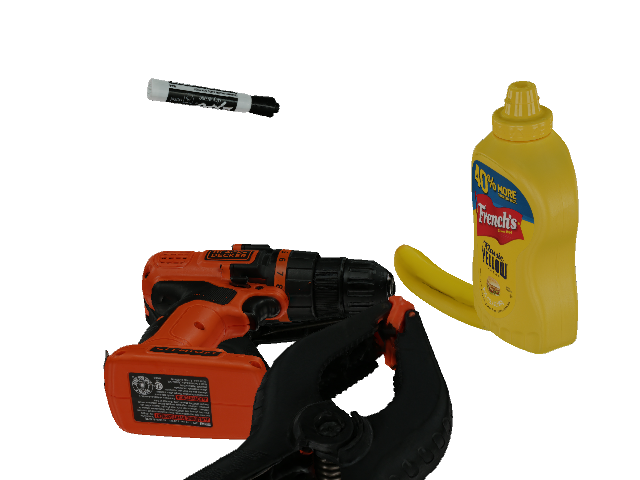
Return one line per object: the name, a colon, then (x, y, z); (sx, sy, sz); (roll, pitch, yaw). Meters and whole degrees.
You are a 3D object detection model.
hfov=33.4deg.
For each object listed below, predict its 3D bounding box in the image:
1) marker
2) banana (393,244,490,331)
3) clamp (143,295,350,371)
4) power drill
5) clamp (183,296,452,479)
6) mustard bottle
marker: (-0.095, -0.127, 0.959); (0.121, 0.020, 0.020); (6, -2, -22)
banana: (0.129, 0.049, 1.027); (0.069, 0.037, 0.198); (-1, 20, -46)
clamp: (-0.062, 0.081, 0.951); (0.210, 0.036, 0.164); (20, 36, 29)
power drill: (-0.050, 0.060, 0.710); (0.184, 0.057, 0.187); (0, 22, 11)
clamp: (0.010, 0.089, 0.402); (0.120, 0.039, 0.171); (27, 50, 20)
mustard bottle: (0.144, -0.020, 0.762); (0.058, 0.192, 0.096); (-15, 29, -18)
